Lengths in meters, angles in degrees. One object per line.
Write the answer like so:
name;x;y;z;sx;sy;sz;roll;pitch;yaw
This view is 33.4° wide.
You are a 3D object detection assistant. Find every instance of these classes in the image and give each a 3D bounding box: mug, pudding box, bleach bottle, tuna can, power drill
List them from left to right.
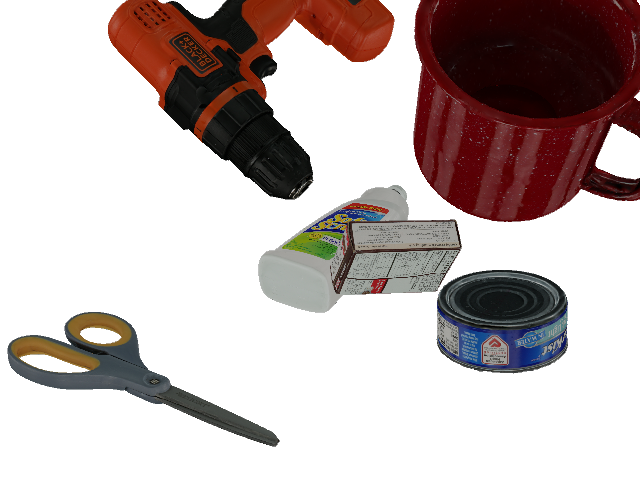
power drill;-0.031;-0.132;0.774;0.187;0.184;0.057;-38;-11;-37
bleach bottle;0.032;-0.005;1.329;0.103;0.068;0.250;16;36;26
pudding box;0.073;0.017;1.057;0.113;0.039;0.090;-3;-31;-14
tuna can;0.119;0.051;0.700;0.086;0.034;0.086;-4;23;1
mug;0.093;-0.055;0.446;0.117;0.093;0.081;30;-26;16

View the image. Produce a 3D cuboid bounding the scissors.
scissors;-0.110;0.087;0.716;0.202;0.016;0.096;11;27;12
